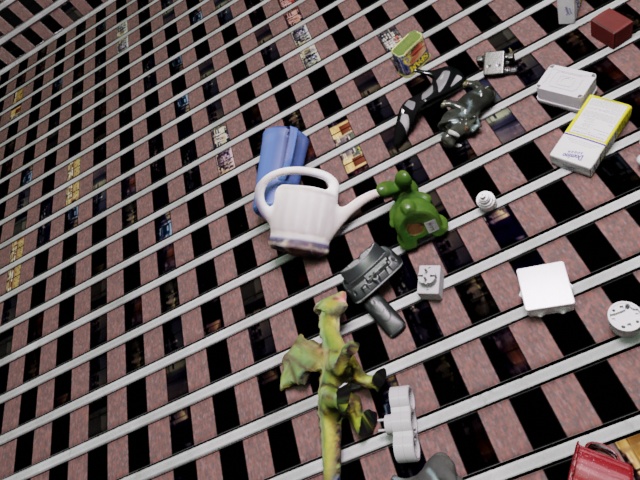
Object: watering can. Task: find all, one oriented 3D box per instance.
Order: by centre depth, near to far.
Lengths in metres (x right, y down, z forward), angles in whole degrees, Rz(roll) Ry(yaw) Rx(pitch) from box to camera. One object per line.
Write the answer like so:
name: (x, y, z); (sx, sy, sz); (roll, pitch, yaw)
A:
watering can: (0.004, -0.064, 1.277); (0.348, 0.103, 0.225); (8, 84, 2)

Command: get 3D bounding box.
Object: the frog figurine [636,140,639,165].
frog figurine: (0.718, -0.204, 1.032); (0.138, 0.123, 0.157); (28, 113, 28)

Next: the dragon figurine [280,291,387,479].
dragon figurine: (0.002, 0.309, 1.091); (0.243, 0.121, 0.413); (7, 77, 50)
